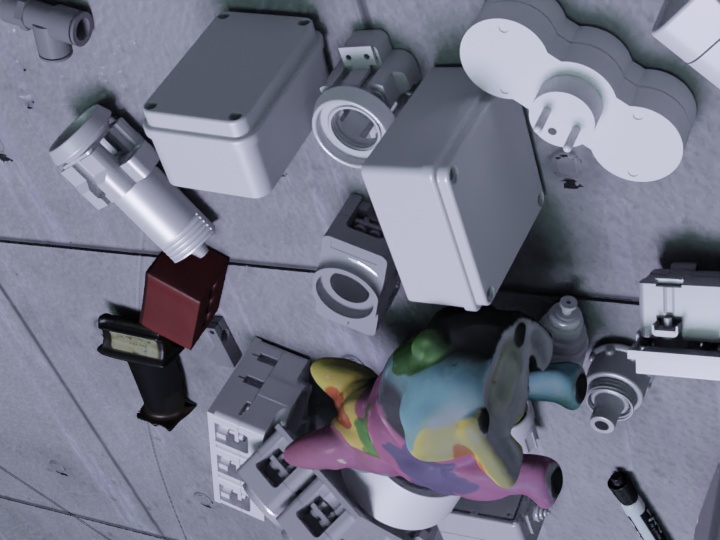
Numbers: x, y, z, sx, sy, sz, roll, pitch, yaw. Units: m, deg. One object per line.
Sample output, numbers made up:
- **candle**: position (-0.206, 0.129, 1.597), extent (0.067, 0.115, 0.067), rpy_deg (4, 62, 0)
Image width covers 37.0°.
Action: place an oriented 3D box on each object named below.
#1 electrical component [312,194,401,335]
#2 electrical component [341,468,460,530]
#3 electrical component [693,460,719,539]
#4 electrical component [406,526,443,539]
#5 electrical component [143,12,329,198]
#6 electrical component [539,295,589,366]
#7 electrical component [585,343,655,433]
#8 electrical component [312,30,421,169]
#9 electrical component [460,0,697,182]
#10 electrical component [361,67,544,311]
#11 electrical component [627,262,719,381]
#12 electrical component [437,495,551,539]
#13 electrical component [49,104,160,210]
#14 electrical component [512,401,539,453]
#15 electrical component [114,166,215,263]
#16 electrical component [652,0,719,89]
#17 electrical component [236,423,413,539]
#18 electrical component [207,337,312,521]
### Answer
- **electrical component**: position (0.000, 0.000, 0.782), extent (0.050, 0.055, 0.089), rpy_deg (21, 140, 11)
- **electrical component**: position (0.044, 0.149, 0.879), extent (0.108, 0.108, 0.060), rpy_deg (31, 135, 0)
- **electrical component**: position (0.278, 0.209, 0.790), extent (0.056, 0.108, 0.108), rpy_deg (14, 139, 16)
- **electrical component**: position (0.043, 0.312, 1.016), extent (0.062, 0.150, 0.089), rpy_deg (41, 140, -14)
- **electrical component**: position (-0.074, -0.106, 0.670), extent (0.078, 0.113, 0.057), rpy_deg (10, 140, 24)
- **electrical component**: position (0.141, 0.048, 0.757), extent (0.040, 0.040, 0.078), rpy_deg (18, 140, 15)
- **electrical component**: position (0.178, 0.086, 0.756), extent (0.048, 0.062, 0.048), rpy_deg (18, 139, 16)
- **electrical component**: position (0.005, -0.101, 0.670), extent (0.058, 0.057, 0.078), rpy_deg (4, 134, 29)
- **electrical component**: position (0.116, -0.093, 0.593), extent (0.138, 0.073, 0.052), rpy_deg (32, 141, -2)
- **electrical component**: position (0.059, -0.051, 0.649), extent (0.056, 0.108, 0.108), rpy_deg (6, 135, 31)
- **electrical component**: position (0.234, 0.032, 0.656), extent (0.121, 0.079, 0.063), rpy_deg (3, 105, 30)
- **electrical component**: position (0.119, 0.206, 0.924), extent (0.096, 0.061, 0.061), rpy_deg (3, 134, 30)
- **electrical component**: position (-0.196, -0.087, 0.813), extent (0.078, 0.058, 0.057), rpy_deg (-19, 123, 44)
- **electrical component**: position (0.121, 0.124, 0.853), extent (0.040, 0.040, 0.046), rpy_deg (5, 140, 28)
- **electrical component**: position (-0.150, -0.041, 0.844), extent (0.043, 0.043, 0.081), rpy_deg (-22, 119, 45)
- **electrical component**: position (0.196, -0.134, 0.515), extent (0.059, 0.053, 0.095), rpy_deg (36, 141, -7)
- **electrical component**: position (-0.026, 0.213, 0.934), extent (0.105, 0.060, 0.186), rpy_deg (44, 177, 29)
- **electrical component**: position (-0.086, 0.148, 0.969), extent (0.062, 0.089, 0.150), rpy_deg (20, 140, 13)
